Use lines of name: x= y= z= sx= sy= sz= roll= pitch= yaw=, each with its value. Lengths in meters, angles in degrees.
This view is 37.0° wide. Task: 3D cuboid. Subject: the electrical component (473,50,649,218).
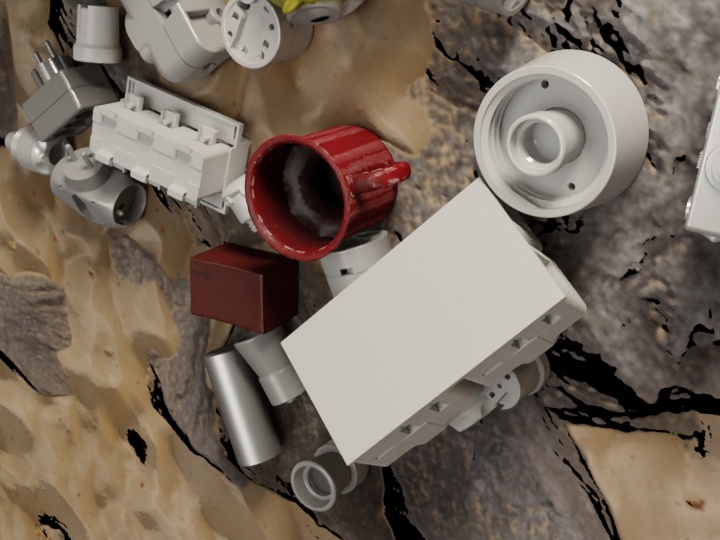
electrical component: x=0.126 y=-0.086 z=0.700 sx=0.108 sy=0.060 sz=0.108 roll=11 pitch=112 yaw=31

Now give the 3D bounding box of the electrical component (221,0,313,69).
electrical component: x=-0.068 y=-0.181 z=0.807 sx=0.055 sy=0.047 sz=0.055 roll=12 pitch=112 yaw=31

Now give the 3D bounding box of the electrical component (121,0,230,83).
electrical component: x=-0.145 y=-0.199 z=0.848 sx=0.059 sy=0.054 sz=0.095 roll=-30 pitch=88 yaw=37

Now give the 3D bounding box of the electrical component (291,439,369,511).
electrical component: x=-0.024 y=0.168 z=0.892 sx=0.045 sy=0.055 sz=0.045 roll=12 pitch=112 yaw=31

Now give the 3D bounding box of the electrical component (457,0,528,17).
electrical component: x=0.082 y=-0.197 z=0.697 sx=0.047 sy=0.055 sz=0.055 roll=23 pitch=117 yaw=30

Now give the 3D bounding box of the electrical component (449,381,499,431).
electrical component: x=0.072 y=0.086 z=0.807 sx=0.043 sy=0.043 sz=0.062 roll=-42 pitch=79 yaw=36

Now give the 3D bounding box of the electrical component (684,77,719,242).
electrical component: x=0.222 y=-0.068 z=0.619 sx=0.048 sy=0.100 sz=0.099 roll=14 pitch=114 yaw=16

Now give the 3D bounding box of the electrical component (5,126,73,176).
electrical component: x=-0.299 y=-0.112 z=0.988 sx=0.062 sy=0.043 sz=0.043 roll=18 pitch=115 yaw=29

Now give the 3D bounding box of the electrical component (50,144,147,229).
electrical component: x=-0.236 y=-0.081 z=0.943 sx=0.077 sy=0.043 sz=0.079 roll=25 pitch=154 yaw=25

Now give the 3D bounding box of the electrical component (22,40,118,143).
electrical component: x=-0.263 y=-0.163 z=0.944 sx=0.066 sy=0.047 sz=0.076 roll=-29 pitch=89 yaw=37

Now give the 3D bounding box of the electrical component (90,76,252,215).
electrical component: x=-0.159 y=-0.101 z=0.886 sx=0.121 sy=0.063 sz=0.078 roll=26 pitch=118 yaw=24

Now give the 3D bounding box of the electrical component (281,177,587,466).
electrical component: x=0.051 y=0.041 z=0.748 sx=0.186 sy=0.060 sz=0.105 roll=-40 pitch=61 yaw=16

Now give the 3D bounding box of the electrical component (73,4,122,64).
electrical component: x=-0.222 y=-0.200 z=0.910 sx=0.040 sy=0.040 sz=0.046 roll=14 pitch=108 yaw=30

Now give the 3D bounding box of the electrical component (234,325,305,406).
electrical component: x=-0.072 y=0.080 z=0.904 sx=0.044 sy=0.044 sz=0.065 roll=-22 pitch=98 yaw=37

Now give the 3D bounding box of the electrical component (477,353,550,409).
electrical component: x=0.110 y=0.076 z=0.776 sx=0.040 sy=0.046 sz=0.040 roll=12 pitch=112 yaw=31

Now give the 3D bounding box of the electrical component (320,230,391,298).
electrical component: x=0.000 y=0.000 z=0.820 sx=0.055 sy=0.055 sz=0.047 roll=-6 pitch=106 yaw=35

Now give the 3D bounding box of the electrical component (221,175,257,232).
electrical component: x=-0.078 y=-0.049 z=0.862 sx=0.048 sy=0.048 sz=0.062 roll=-27 pitch=97 yaw=37
